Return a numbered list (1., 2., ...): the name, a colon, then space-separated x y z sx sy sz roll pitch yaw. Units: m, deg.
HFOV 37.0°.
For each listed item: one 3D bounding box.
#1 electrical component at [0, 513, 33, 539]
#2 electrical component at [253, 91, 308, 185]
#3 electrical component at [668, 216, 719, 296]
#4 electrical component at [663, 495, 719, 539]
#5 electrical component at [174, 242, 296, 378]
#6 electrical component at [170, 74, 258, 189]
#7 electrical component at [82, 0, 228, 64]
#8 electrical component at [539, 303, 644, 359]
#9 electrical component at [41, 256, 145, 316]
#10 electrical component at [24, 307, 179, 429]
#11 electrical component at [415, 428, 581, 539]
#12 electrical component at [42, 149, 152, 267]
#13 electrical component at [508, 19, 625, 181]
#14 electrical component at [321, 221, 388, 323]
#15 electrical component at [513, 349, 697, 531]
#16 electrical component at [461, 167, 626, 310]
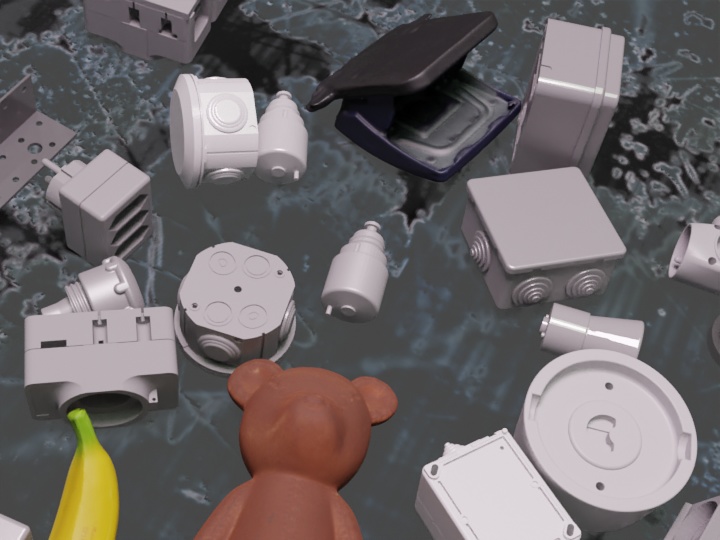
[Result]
1. electrical component: -0.228 0.143 0.585 0.083 0.075 0.047 22 56 6
2. electrical component: -0.058 -0.100 0.796 0.040 0.040 0.078 5 56 -6
3. electrical component: 0.275 -0.015 0.791 0.077 0.044 0.079 19 56 4
4. electrical component: 0.198 0.196 0.621 0.063 0.078 0.121 43 59 1
5. electrical component: -0.081 0.026 0.702 0.080 0.051 0.080 4 56 -6
6. electrical component: -0.105 -0.099 0.765 0.051 0.080 0.080 -4 57 -18
7. electrical component: -0.150 -0.243 0.864 0.089 0.061 0.150 19 56 4
8. electrical component: 0.156 0.047 0.734 0.065 0.044 0.044 17 55 8
9. electrical component: -0.173 0.022 0.695 0.062 0.048 0.048 -22 63 -15
10. electrical component: -0.159 0.062 0.666 0.089 0.050 0.055 -4 57 -12
11. electrical component: 0.076 0.147 0.645 0.062 0.061 0.096 -21 55 -21
12. electrical component: -0.185 -0.049 0.726 0.077 0.065 0.047 33 58 13
13. electrical component: 0.153 -0.120 0.800 0.057 0.113 0.078 12 55 3
14. electrical component: 0.000 0.000 0.739 0.040 0.040 0.078 15 55 1
15. electrical component: 0.148 0.111 0.676 0.108 0.060 0.108 4 56 -6
16. electrical component: 0.126 -0.022 0.762 0.100 0.048 0.099 -8 49 -14
